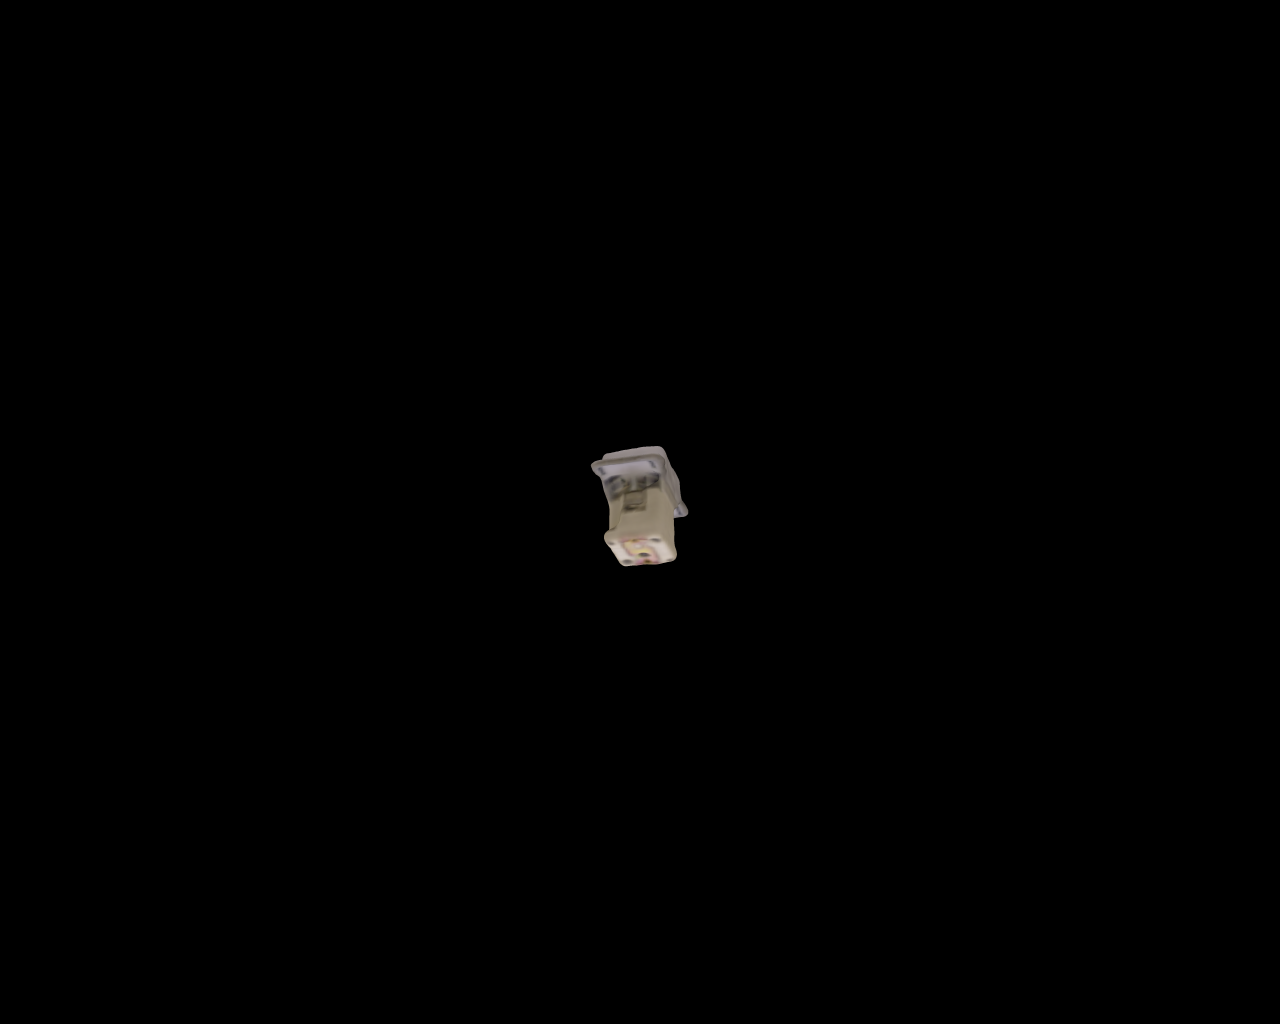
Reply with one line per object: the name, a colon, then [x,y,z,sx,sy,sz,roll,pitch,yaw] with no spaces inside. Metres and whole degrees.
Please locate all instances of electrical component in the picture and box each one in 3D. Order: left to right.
electrical component: [0.001,-0.003,0.650,0.042,0.064,0.081,-7,-27,14]
